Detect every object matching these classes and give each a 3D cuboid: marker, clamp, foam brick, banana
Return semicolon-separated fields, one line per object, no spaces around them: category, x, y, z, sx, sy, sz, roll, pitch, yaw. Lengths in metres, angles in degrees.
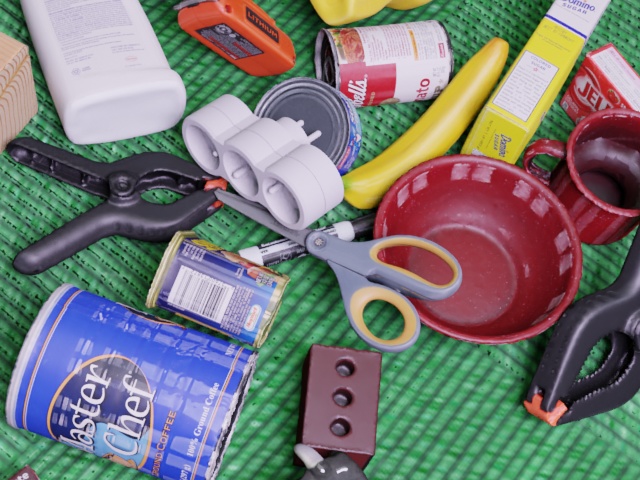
marker;-0.005;0.001;0.834;0.121;0.020;0.020;-17;66;-16
clamp;-0.157;-0.024;0.813;0.171;0.039;0.120;2;63;-7
clamp;0.240;0.067;0.801;0.210;0.036;0.164;-47;119;-10
foam brick;0.013;0.119;0.755;0.053;0.051;0.078;8;61;-5
banana;0.083;-0.084;0.858;0.197;0.069;0.037;-42;72;-16

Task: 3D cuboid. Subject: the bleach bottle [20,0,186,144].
bleach bottle;-0.196;-0.200;0.890;0.102;0.068;0.251;-14;62;-18

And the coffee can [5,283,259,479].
coffee can;-0.124;0.100;0.716;0.140;0.103;0.102;19;61;2

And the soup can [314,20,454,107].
soup can;0.053;-0.147;0.894;0.102;0.068;0.068;-8;64;-13

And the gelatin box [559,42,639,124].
gelatin box;0.247;-0.109;0.898;0.030;0.073;0.089;-27;70;-19

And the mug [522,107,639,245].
mug;0.218;-0.050;0.853;0.117;0.081;0.093;16;68;0

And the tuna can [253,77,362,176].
tuna can;-0.011;-0.084;0.845;0.086;0.033;0.086;-1;87;22

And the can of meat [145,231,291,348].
can of meat;-0.069;0.036;0.760;0.084;0.102;0.057;23;91;1

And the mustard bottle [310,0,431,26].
mustard bottle;0.063;-0.249;0.931;0.191;0.058;0.096;-24;100;-45

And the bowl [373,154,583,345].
bowl;0.116;0.015;0.823;0.162;0.055;0.162;3;62;-6

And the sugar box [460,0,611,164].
sugar box;0.180;-0.134;0.890;0.048;0.093;0.176;33;63;8

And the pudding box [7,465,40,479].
pudding box;-0.204;0.215;0.680;0.113;0.039;0.090;-37;72;-24

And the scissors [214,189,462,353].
scissors;0.001;0.023;0.778;0.202;0.016;0.096;11;71;16

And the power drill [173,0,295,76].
power drill;-0.043;-0.238;0.902;0.184;0.057;0.187;27;65;-43

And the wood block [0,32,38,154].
wood block;-0.334;-0.142;0.822;0.206;0.090;0.090;29;61;7
